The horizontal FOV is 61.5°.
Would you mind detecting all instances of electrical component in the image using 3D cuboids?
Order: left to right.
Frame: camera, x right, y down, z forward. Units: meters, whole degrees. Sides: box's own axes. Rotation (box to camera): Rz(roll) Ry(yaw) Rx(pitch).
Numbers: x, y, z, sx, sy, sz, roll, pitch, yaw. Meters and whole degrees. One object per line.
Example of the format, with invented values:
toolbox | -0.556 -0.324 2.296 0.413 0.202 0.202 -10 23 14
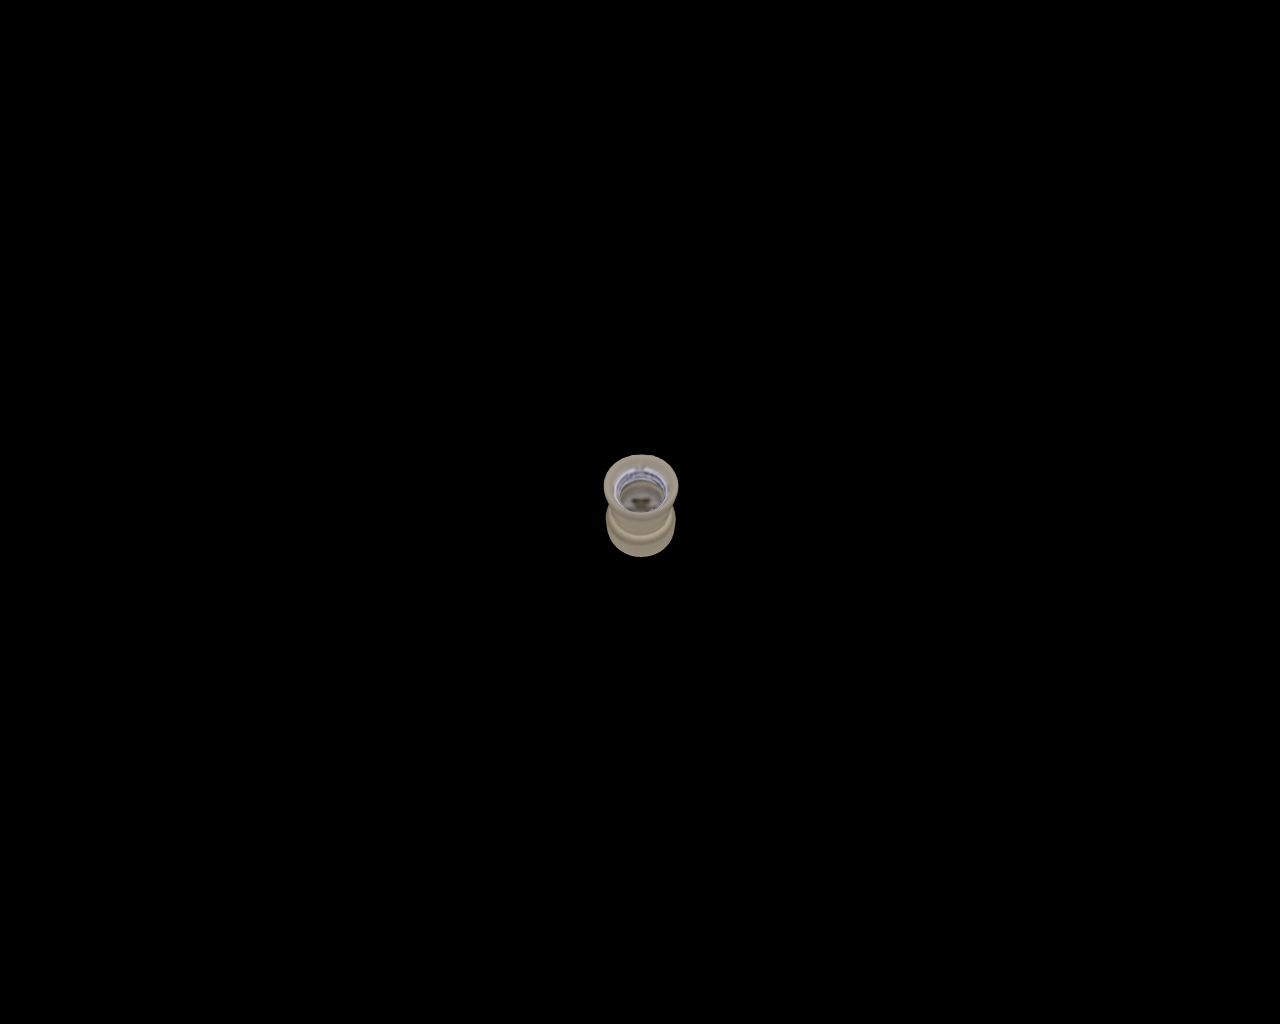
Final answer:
electrical component | 0.001 -0.003 0.650 0.045 0.045 0.055 0 -32 0
